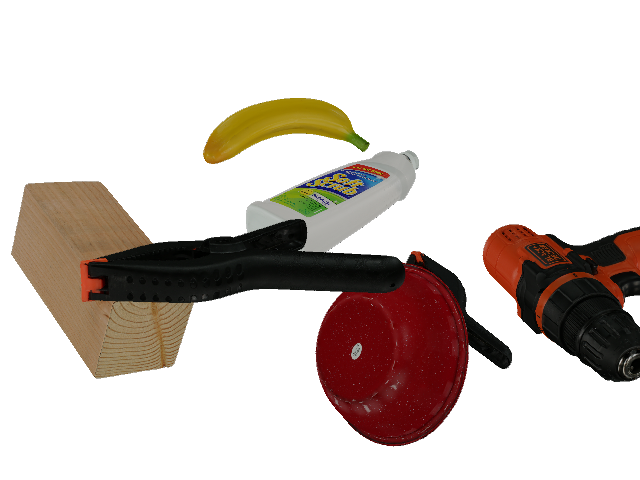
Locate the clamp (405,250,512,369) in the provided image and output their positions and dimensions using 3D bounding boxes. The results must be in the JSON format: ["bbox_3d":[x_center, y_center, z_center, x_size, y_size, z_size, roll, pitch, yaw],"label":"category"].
[{"bbox_3d":[0.134,0.080,1.141,0.120,0.171,0.039,4,-44,-9],"label":"clamp"}]

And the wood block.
[{"bbox_3d":[-0.220,0.032,1.059,0.090,0.091,0.206,-4,36,-40],"label":"wood block"}]

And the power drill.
[{"bbox_3d":[0.230,0.028,0.747,0.187,0.057,0.184,-9,28,-15],"label":"power drill"}]

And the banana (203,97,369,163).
[{"bbox_3d":[-0.041,-0.117,1.104,0.197,0.037,0.070,-9,47,-31],"label":"banana"}]

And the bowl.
[{"bbox_3d":[0.048,0.096,0.925,0.162,0.162,0.055,0,-8,44],"label":"bowl"}]

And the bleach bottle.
[{"bbox_3d":[0.029,-0.056,1.345,0.103,0.068,0.250,26,43,35],"label":"bleach bottle"}]

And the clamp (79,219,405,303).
[{"bbox_3d":[-0.058,0.019,0.737,0.209,0.036,0.165,-8,14,-32],"label":"clamp"}]
